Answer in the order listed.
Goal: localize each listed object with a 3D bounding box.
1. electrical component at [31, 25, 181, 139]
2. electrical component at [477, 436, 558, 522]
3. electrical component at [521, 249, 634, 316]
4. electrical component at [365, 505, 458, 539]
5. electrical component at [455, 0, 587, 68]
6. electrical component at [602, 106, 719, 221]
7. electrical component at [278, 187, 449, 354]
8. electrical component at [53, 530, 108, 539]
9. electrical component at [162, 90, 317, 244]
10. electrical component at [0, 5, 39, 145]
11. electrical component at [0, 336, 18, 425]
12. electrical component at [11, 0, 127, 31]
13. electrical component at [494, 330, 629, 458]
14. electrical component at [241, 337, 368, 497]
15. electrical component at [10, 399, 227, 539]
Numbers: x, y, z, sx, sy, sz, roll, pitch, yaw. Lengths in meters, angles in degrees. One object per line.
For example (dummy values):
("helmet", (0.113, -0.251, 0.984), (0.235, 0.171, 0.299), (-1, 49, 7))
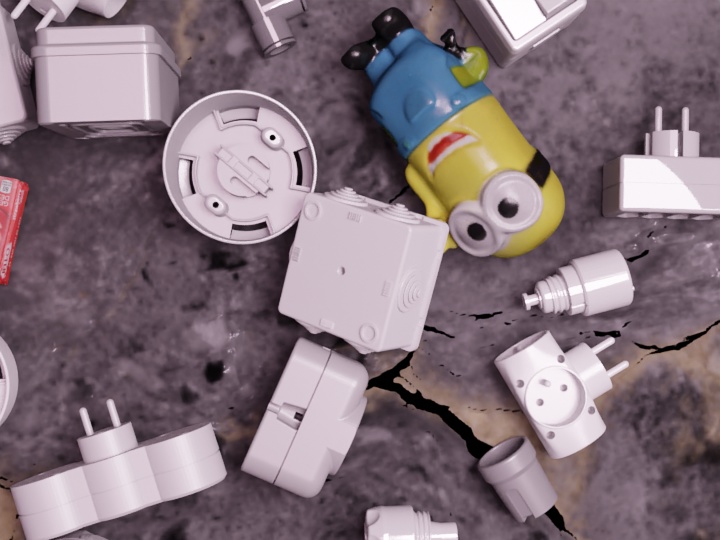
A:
("electrical component", (-0.160, -0.119, 0.693), (0.078, 0.113, 0.057), (-2, 92, -2))
("electrical component", (0.109, 0.143, 0.735), (0.040, 0.040, 0.046), (-32, 96, -2))
("electrical component", (0.150, 0.012, 0.738), (0.078, 0.040, 0.040), (-14, 89, -2))
("electrical component", (0.035, 0.181, 0.729), (0.062, 0.043, 0.043), (-2, 89, -3))
("electrical component", (0.100, -0.197, 0.730), (0.062, 0.061, 0.096), (-34, 90, -2))
("electrical component", (0.214, -0.075, 0.739), (0.083, 0.047, 0.075), (2, 87, -2))
("electrical component", (0.000, 0.000, 0.703), (0.100, 0.048, 0.099), (20, 102, 30))
("electrical component", (-0.190, 0.215, 0.716), (0.080, 0.051, 0.080), (0, 89, -2))
("electrical component", (-0.078, -0.066, 0.719), (0.099, 0.064, 0.099), (0, 89, -2))
("electrical component", (-0.270, -0.128, 0.721), (0.100, 0.048, 0.099), (-14, 89, -2))
("electrical component", (-0.279, 0.075, 0.709), (0.099, 0.064, 0.099), (0, 89, -2))
("electrical component", (-0.203, -0.194, 0.723), (0.077, 0.043, 0.079), (31, 73, -1))
("electrical component", (0.145, 0.075, 0.734), (0.079, 0.044, 0.077), (-31, 90, -2))
("electrical component", (-0.033, 0.100, 0.723), (0.059, 0.054, 0.095), (24, 88, -1))
("electrical component", (-0.166, 0.124, 0.718), (0.138, 0.052, 0.073), (-17, 90, -2))
